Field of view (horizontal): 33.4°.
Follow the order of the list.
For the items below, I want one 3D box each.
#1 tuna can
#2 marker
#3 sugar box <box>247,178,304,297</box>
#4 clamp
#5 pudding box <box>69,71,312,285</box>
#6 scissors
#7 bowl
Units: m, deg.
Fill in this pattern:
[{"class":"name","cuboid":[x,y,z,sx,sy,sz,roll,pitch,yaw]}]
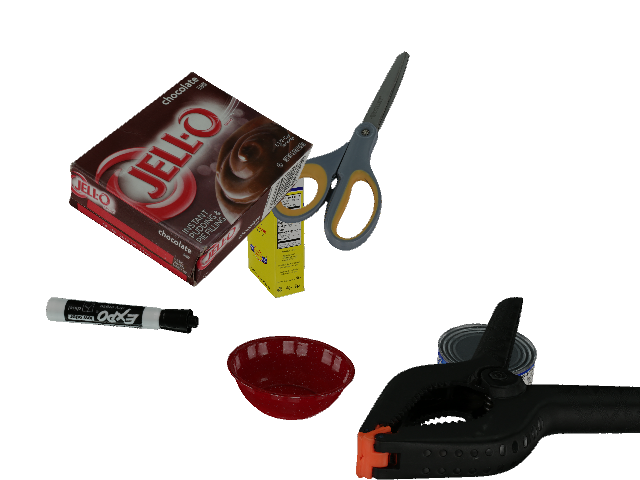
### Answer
[{"class":"tuna can","cuboid":[0.145,0.109,0.939,0.086,0.034,0.086,1,26,-1]},{"class":"marker","cuboid":[-0.154,0.058,0.833,0.121,0.020,0.020,4,1,11]},{"class":"sugar box","cuboid":[-0.054,-0.032,1.254,0.048,0.176,0.093,-13,26,-21]},{"class":"clamp","cuboid":[0.101,0.090,0.637,0.209,0.036,0.165,-12,26,-27]},{"class":"pudding box","cuboid":[-0.072,-0.038,0.606,0.090,0.039,0.113,33,47,12]},{"class":"scissors","cuboid":[0.016,-0.079,0.860,0.096,0.201,0.016,4,-33,6]},{"class":"bowl","cuboid":[-0.038,0.180,1.350,0.162,0.055,0.162,4,21,-2]}]
